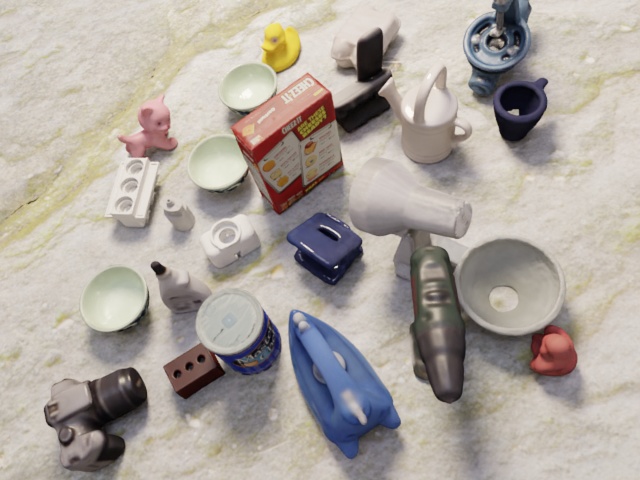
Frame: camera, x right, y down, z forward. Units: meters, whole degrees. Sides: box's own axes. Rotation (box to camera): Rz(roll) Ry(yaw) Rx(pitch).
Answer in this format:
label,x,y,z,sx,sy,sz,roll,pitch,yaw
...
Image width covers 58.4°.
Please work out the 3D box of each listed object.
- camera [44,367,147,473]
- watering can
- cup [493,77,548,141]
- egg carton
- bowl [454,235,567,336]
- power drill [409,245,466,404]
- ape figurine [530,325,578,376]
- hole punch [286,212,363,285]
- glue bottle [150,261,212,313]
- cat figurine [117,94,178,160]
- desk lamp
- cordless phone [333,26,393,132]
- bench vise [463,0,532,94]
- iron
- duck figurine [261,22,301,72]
label,x,y,z,sx,sy,sz,roll,pitch,yaw
camera,-0.345,0.268,0.899,0.137,0.101,0.143,-26,63,-4
watering can,0.184,-0.229,1.007,0.172,0.194,0.101,8,66,13
cup,0.364,-0.234,1.038,0.118,0.095,0.091,-43,66,-12
egg carton,0.094,-0.415,1.181,0.107,0.069,0.150,26,71,19
bowl,0.294,0.080,0.908,0.167,0.075,0.167,-3,64,7
power drill,0.169,0.135,0.825,0.075,0.209,0.229,-6,64,6
ape figurine,0.347,0.164,0.850,0.078,0.092,0.076,-42,66,-12
hole punch,0.009,0.004,0.979,0.108,0.091,0.101,33,73,22
glue bottle,-0.235,0.073,0.936,0.078,0.173,0.037,-10,63,4
cat figurine,-0.339,-0.222,1.125,0.128,0.118,0.067,-37,65,-10
desk lamp,0.156,-0.022,0.900,0.202,0.214,0.118,25,71,19
cordless phone,0.064,-0.305,1.067,0.148,0.185,0.094,-38,65,-10
bench vise,0.331,-0.408,1.057,0.121,0.220,0.207,8,66,12
iron,0.010,0.187,0.862,0.119,0.142,0.257,-33,64,-8
duck figurine,-0.087,-0.417,1.199,0.077,0.086,0.105,29,72,20
